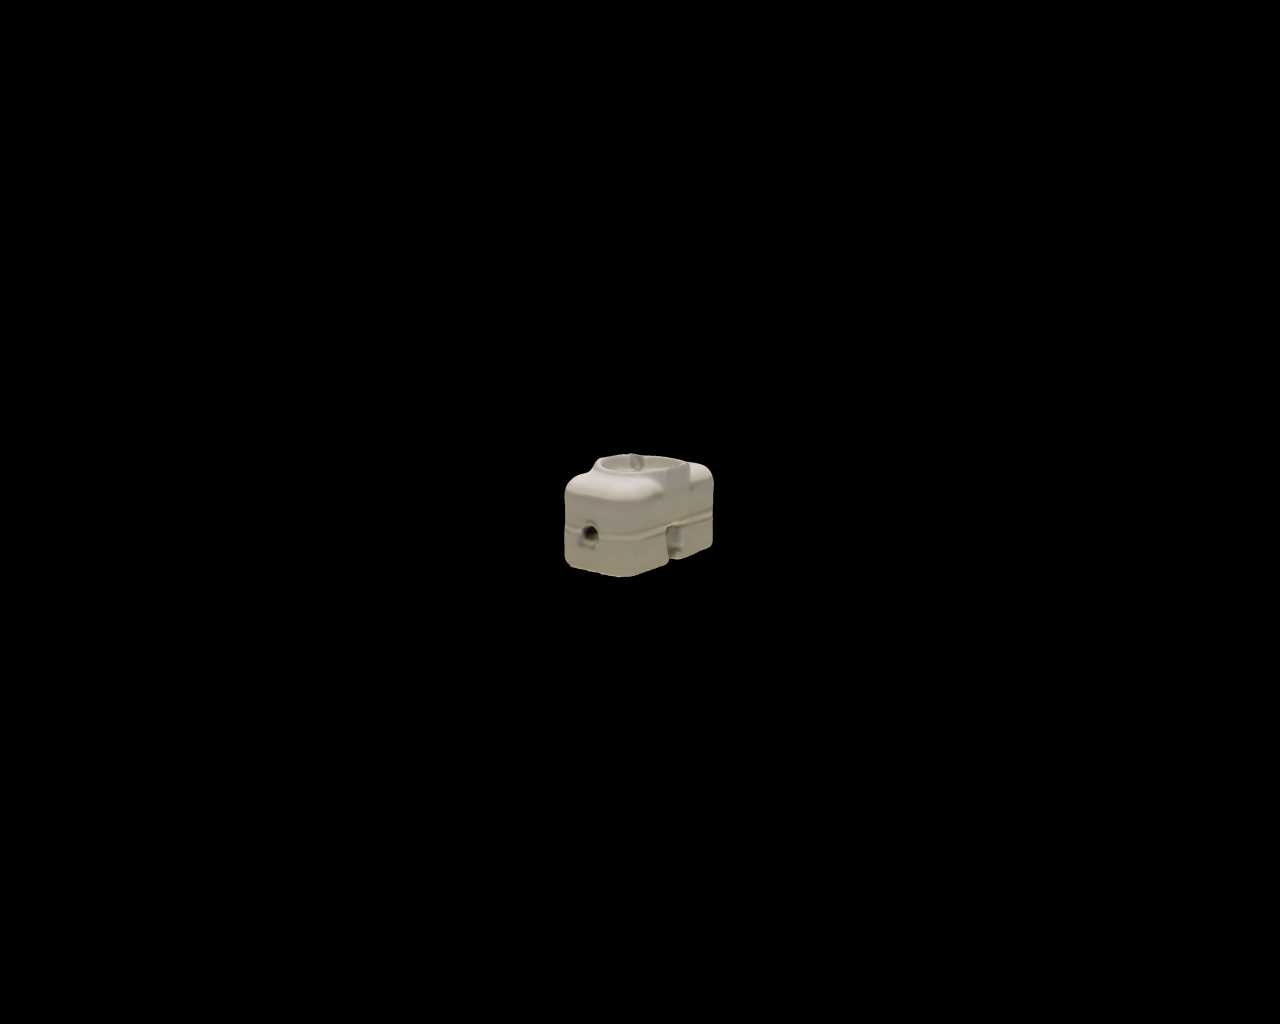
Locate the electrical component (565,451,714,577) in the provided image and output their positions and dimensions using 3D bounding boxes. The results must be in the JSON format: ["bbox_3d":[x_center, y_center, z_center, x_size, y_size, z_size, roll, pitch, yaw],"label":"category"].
[{"bbox_3d":[0.001,-0.003,0.650,0.054,0.059,0.095,11,17,38],"label":"electrical component"}]
